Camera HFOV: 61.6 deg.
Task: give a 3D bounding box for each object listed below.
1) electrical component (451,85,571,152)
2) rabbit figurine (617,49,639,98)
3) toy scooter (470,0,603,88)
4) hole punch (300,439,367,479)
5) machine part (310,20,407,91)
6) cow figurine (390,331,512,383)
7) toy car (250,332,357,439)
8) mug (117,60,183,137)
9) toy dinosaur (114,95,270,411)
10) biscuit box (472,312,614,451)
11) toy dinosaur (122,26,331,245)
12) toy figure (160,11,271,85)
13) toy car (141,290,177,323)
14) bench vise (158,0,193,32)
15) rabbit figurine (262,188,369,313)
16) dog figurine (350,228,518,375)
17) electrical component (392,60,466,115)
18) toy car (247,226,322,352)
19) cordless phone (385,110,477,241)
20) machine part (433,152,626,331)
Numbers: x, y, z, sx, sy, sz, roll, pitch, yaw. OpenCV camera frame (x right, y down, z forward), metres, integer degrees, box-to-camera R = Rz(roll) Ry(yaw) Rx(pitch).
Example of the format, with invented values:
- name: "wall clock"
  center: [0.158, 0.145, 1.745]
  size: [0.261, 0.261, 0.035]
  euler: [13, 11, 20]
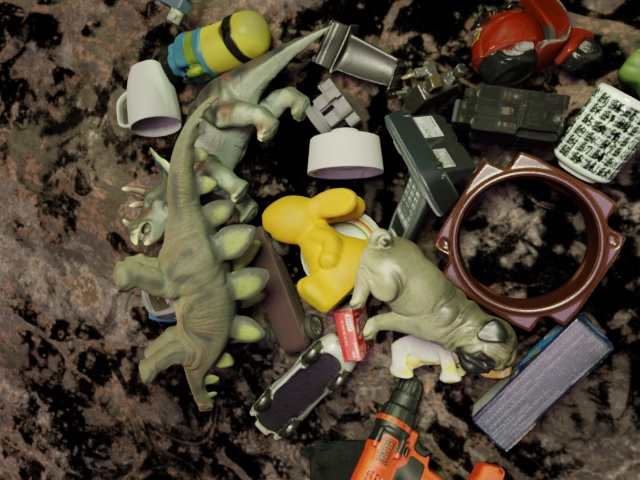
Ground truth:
- name: "electrical component"
  center: [0.240, -0.156, 0.693]
  size: [0.134, 0.115, 0.058]
  euler: [11, 93, 16]
- name: "rabbit figurine"
  center: [0.432, -0.179, 0.605]
  size: [0.121, 0.170, 0.159]
  euler: [-23, 86, 17]
- name: "toy scooter"
  center: [0.262, -0.266, 0.683]
  size: [0.184, 0.075, 0.135]
  euler: [-12, 74, -18]
- name: "hole punch"
  center: [0.048, 0.361, 0.808]
  size: [0.142, 0.092, 0.116]
  euler: [-8, 63, 20]
- name: "machine part"
  center: [0.059, -0.264, 0.781]
  size: [0.139, 0.039, 0.084]
  euler: [32, 96, 14]
- name: "cow figurine"
  center: [0.181, 0.148, 0.757]
  size: [0.168, 0.068, 0.098]
  euler: [-1, 86, 16]
- name: "toy car"
  center: [-0.027, 0.228, 0.828]
  size: [0.073, 0.056, 0.201]
  euler: [44, 105, 3]
- name: "mug"
  center: [-0.279, -0.227, 0.869]
  size: [0.110, 0.080, 0.107]
  euler: [-12, 79, 23]
- name: "toy dinosaur"
  center: [-0.173, 0.047, 0.747]
  size: [0.199, 0.105, 0.470]
  euler: [-9, 113, -10]
- name: "biscuit box"
  center: [0.297, 0.188, 0.725]
  size: [0.063, 0.059, 0.202]
  euler: [43, 104, 11]
- name: "toy dinosaur"
  center: [-0.148, -0.164, 0.814]
  size: [0.192, 0.131, 0.404]
  euler: [31, 95, 12]
- name: "toy figure"
  center: [-0.159, -0.288, 0.818]
  size: [0.180, 0.089, 0.082]
  euler: [-8, 96, 14]
- name: "toy car"
  center: [-0.226, 0.078, 0.855]
  size: [0.162, 0.103, 0.109]
  euler: [-16, 88, 15]
- name: "bench vise"
  center: [-0.184, -0.440, 0.801]
  size: [0.224, 0.129, 0.240]
  euler: [29, 95, 13]
- name: "rabbit figurine"
  center: [-0.002, -0.002, 0.750]
  size: [0.173, 0.122, 0.162]
  euler: [42, 98, 13]
- name: "dog figurine"
  center: [0.149, 0.073, 0.667]
  size: [0.191, 0.172, 0.121]
  euler: [11, 53, 33]
- name: "electrical component"
  center: [0.144, -0.208, 0.732]
  size: [0.078, 0.102, 0.045]
  euler: [-29, 87, -9]
- name: "toy car"
  center: [-0.065, 0.076, 0.831]
  size: [0.089, 0.053, 0.202]
  euler: [-21, 91, 27]
- name: "cordless phone"
  center: [0.123, -0.072, 0.750]
  size: [0.184, 0.089, 0.147]
  euler: [109, 149, -46]
- name: "machine part"
  center: [0.269, 0.001, 0.709]
  size: [0.201, 0.087, 0.201]
  euler: [32, 103, 12]
